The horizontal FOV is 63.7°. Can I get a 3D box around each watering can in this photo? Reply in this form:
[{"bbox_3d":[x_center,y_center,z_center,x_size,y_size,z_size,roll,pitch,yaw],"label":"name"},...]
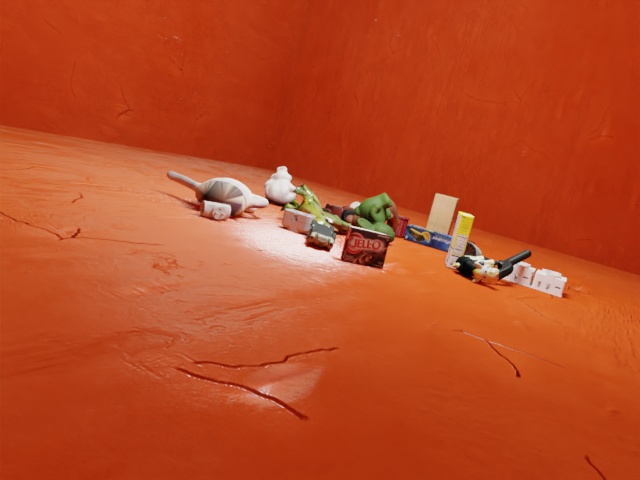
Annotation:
[{"bbox_3d":[-0.334,-0.150,1.606,0.347,0.103,0.226,14,10,-2],"label":"watering can"}]

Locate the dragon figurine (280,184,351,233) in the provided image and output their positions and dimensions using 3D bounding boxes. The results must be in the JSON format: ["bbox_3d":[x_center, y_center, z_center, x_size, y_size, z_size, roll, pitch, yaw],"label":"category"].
[{"bbox_3d":[0.005,-0.090,1.795,0.243,0.121,0.414,35,18,5],"label":"dragon figurine"}]

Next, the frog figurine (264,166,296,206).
[{"bbox_3d":[-0.159,-0.223,2.129,0.138,0.158,0.123,17,10,20],"label":"frog figurine"}]
